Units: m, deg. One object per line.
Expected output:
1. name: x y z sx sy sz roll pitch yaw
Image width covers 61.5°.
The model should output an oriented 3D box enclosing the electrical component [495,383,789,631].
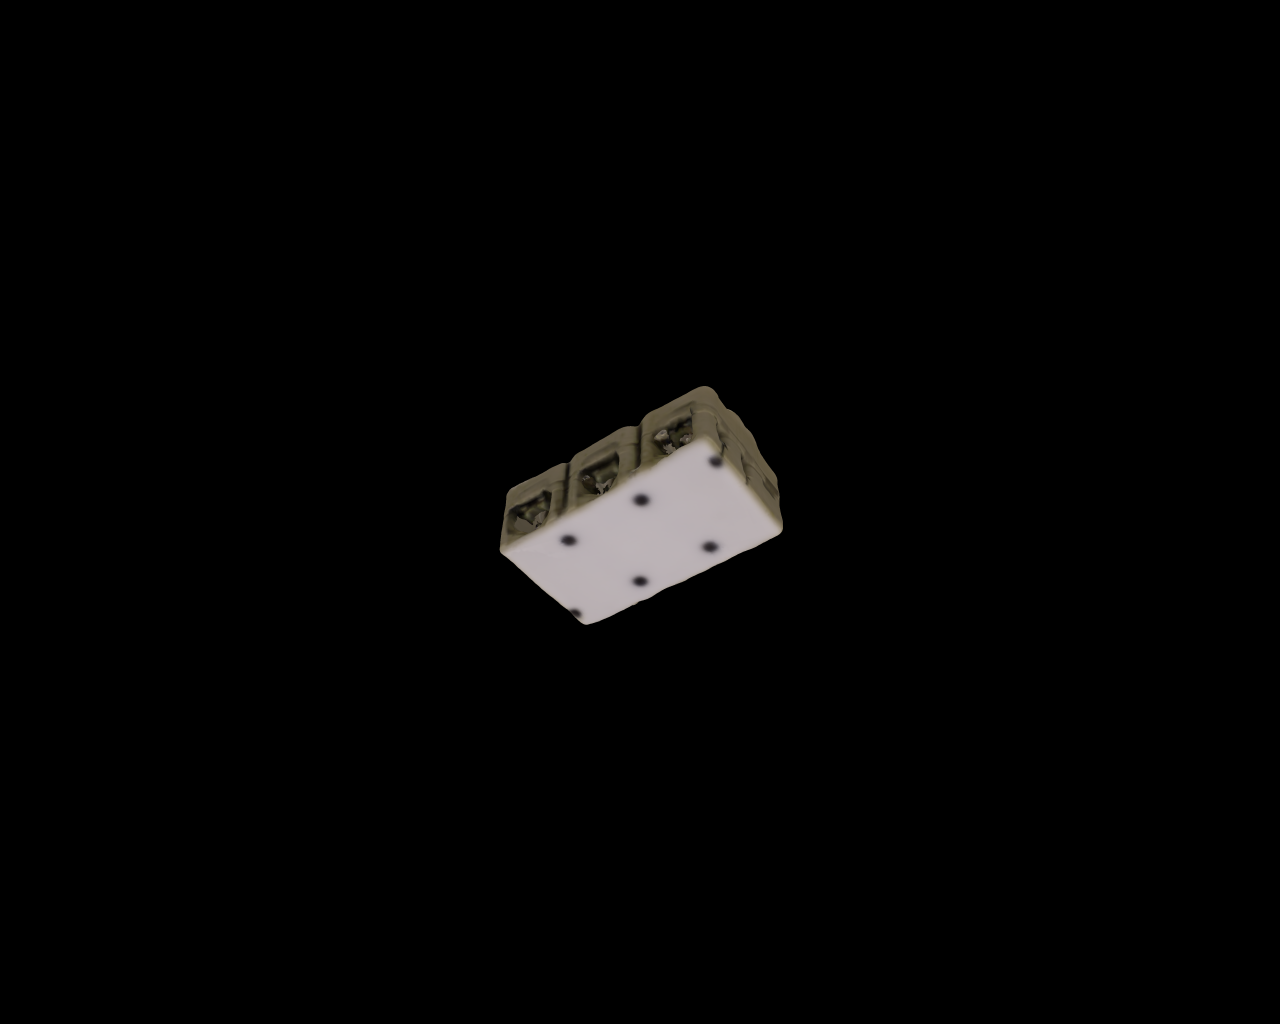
1. electrical component: 0.001 -0.003 0.650 0.150 0.062 0.089 -27 -53 22
